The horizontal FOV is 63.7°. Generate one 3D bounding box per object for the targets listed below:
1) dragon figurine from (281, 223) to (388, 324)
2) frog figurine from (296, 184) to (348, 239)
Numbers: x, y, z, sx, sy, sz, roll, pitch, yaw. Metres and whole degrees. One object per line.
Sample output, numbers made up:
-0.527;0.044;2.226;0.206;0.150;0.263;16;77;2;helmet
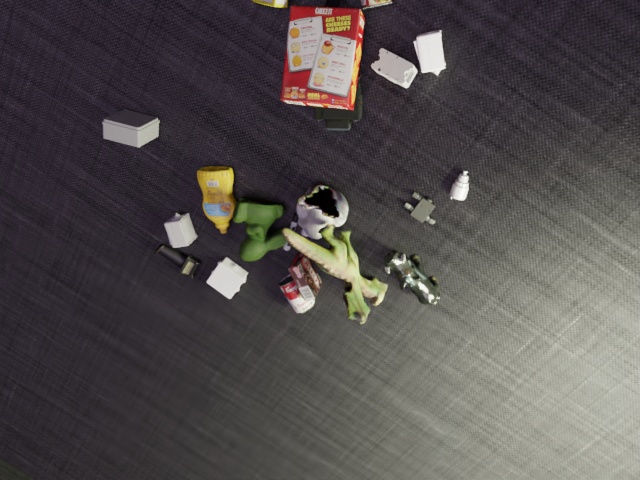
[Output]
0.057;0.095;1.299;0.121;0.409;0.247;-39;65;23;dragon figurine
0.004;-0.069;1.375;0.137;0.125;0.156;7;152;2;frog figurine
